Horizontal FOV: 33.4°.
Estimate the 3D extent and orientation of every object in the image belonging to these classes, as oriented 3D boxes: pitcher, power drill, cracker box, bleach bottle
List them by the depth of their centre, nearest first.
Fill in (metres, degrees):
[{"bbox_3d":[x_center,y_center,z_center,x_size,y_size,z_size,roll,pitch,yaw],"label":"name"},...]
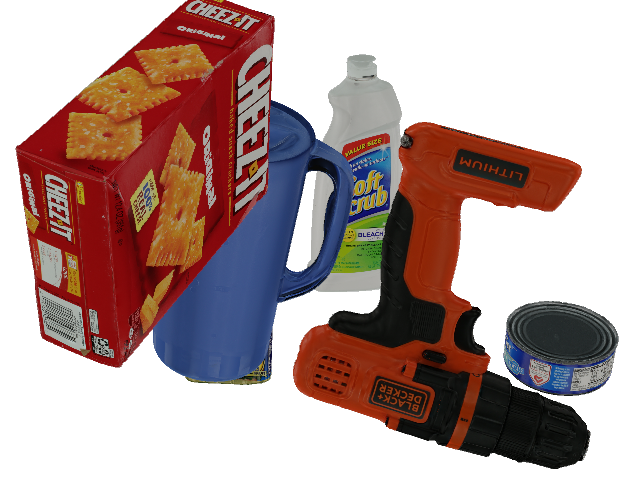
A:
[{"bbox_3d":[0.092,0.034,0.638,0.184,0.188,0.057,17,8,2],"label":"power drill"},{"bbox_3d":[-0.107,-0.044,0.719,0.072,0.164,0.213,21,44,16],"label":"cracker box"},{"bbox_3d":[-0.075,0.003,0.938,0.144,0.243,0.149,-17,40,-36],"label":"pitcher"},{"bbox_3d":[0.035,-0.071,1.133,0.102,0.251,0.068,-3,24,-4],"label":"bleach bottle"}]

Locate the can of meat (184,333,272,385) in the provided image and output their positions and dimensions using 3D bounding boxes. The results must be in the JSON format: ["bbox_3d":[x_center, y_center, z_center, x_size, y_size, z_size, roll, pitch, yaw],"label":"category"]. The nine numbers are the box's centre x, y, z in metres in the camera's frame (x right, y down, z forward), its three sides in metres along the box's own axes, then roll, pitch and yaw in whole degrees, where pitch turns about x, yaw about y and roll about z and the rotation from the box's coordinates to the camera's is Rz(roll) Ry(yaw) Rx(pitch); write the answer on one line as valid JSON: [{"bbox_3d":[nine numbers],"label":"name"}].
[{"bbox_3d":[-0.102,0.112,1.186,0.102,0.084,0.057,3,14,3],"label":"can of meat"}]

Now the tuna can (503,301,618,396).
[{"bbox_3d":[0.187,0.084,0.836,0.086,0.034,0.086,1,29,-1],"label":"tuna can"}]
